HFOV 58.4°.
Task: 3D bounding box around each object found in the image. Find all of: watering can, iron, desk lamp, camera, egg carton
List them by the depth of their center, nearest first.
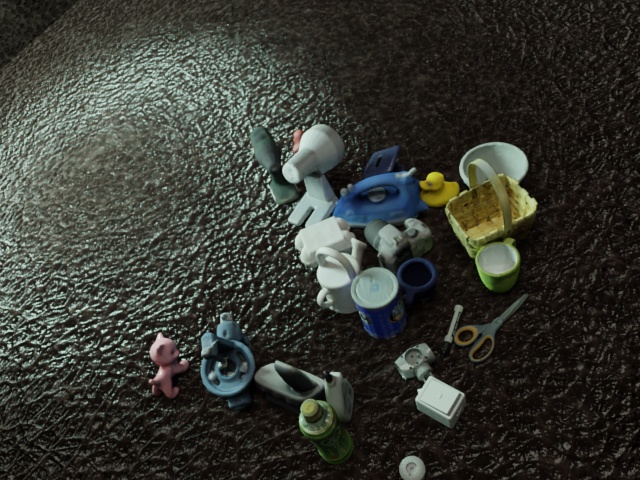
[{"bbox_3d":[0.047,0.072,1.312,0.100,0.194,0.173,3,54,20],"label":"watering can"},{"bbox_3d":[0.181,-0.008,1.394,0.143,0.101,0.136,-35,51,-11],"label":"camera"},{"bbox_3d":[0.013,0.005,1.457,0.150,0.069,0.107,-24,50,-1],"label":"egg carton"},{"bbox_3d":[0.140,-0.113,1.463,0.258,0.142,0.118,-11,51,9],"label":"iron"},{"bbox_3d":[-0.017,-0.167,1.508,0.117,0.214,0.203,17,60,28],"label":"desk lamp"}]

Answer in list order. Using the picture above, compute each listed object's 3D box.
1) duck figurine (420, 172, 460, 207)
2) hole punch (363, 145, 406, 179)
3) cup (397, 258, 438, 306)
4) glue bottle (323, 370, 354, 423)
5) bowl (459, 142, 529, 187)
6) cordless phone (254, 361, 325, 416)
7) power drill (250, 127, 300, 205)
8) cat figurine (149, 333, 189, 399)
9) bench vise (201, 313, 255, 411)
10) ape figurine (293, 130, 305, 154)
[{"bbox_3d":[0.303,-0.138,1.467,0.104,0.086,0.077,-9,51,11],"label":"duck figurine"},{"bbox_3d":[0.170,-0.197,1.553,0.100,0.091,0.109,8,56,23],"label":"hole punch"},{"bbox_3d":[0.221,0.112,1.291,0.091,0.095,0.118,10,57,24],"label":"cup"},{"bbox_3d":[0.032,0.302,1.150,0.037,0.173,0.078,-1,53,17],"label":"glue bottle"},{"bbox_3d":[0.440,-0.166,1.454,0.167,0.075,0.167,-9,51,11],"label":"bowl"},{"bbox_3d":[-0.076,0.281,1.193,0.147,0.185,0.094,13,58,26],"label":"cordless phone"},{"bbox_3d":[-0.125,-0.199,1.570,0.075,0.209,0.229,-25,50,-2],"label":"power drill"},{"bbox_3d":[-0.362,0.285,1.324,0.067,0.118,0.128,1,53,18],"label":"cat figurine"},{"bbox_3d":[-0.219,0.243,1.245,0.121,0.220,0.207,-30,50,-6],"label":"bench vise"},{"bbox_3d":[-0.051,-0.290,1.695,0.078,0.092,0.076,-38,51,-13],"label":"ape figurine"}]
